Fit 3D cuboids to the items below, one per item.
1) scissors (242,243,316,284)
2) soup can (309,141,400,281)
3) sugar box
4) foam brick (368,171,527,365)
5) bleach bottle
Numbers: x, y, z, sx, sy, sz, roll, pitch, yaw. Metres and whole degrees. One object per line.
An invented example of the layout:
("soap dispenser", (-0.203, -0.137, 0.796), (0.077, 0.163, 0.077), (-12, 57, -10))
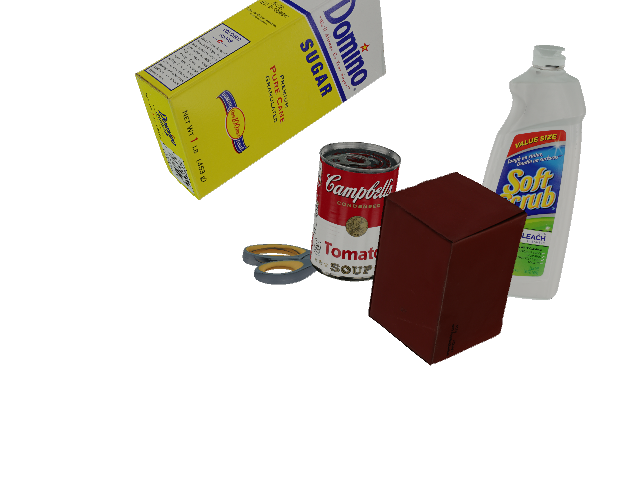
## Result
("scissors", (0.012, 0.027, 1.172), (0.202, 0.016, 0.096), (4, 23, 5))
("soup can", (0.028, -0.025, 0.904), (0.068, 0.102, 0.068), (5, 24, -2))
("sugar box", (-0.034, -0.113, 0.727), (0.176, 0.093, 0.048), (-35, 52, -19))
("foam brick", (0.063, 0.013, 0.544), (0.052, 0.078, 0.051), (-19, 41, -33))
("bleach bottle", (0.206, -0.070, 1.072), (0.103, 0.251, 0.068), (9, 20, 15))
